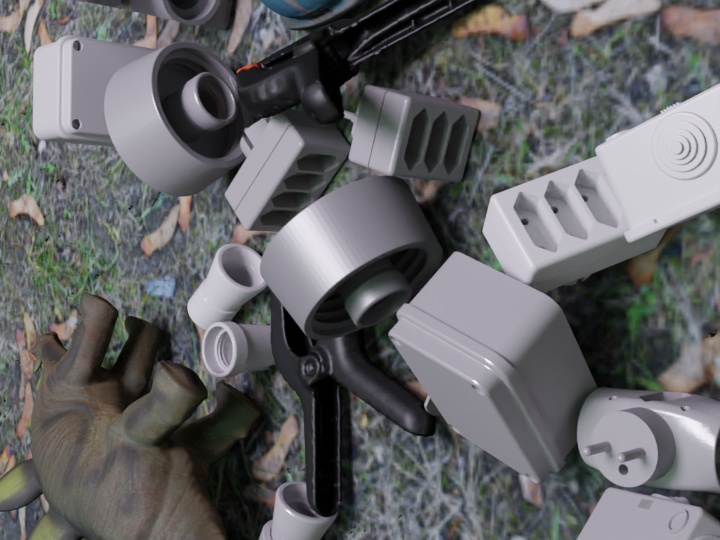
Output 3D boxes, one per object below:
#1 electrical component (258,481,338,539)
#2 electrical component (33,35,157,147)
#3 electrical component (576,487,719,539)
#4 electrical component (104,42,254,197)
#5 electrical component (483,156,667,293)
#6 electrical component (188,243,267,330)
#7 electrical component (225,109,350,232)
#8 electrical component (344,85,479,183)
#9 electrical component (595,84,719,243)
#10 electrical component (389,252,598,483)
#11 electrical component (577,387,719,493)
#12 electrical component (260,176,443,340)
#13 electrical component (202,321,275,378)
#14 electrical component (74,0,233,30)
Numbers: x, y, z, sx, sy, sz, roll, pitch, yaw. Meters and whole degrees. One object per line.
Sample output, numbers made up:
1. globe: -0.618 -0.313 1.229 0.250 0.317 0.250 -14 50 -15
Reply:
1. electrical component: -0.045 0.181 0.745 0.045 0.045 0.055 38 116 39
2. electrical component: -0.194 -0.137 0.850 0.057 0.113 0.078 2 91 48
3. electrical component: 0.135 0.154 0.512 0.099 0.048 0.100 -55 12 -14
4. electrical component: -0.125 -0.114 0.787 0.060 0.108 0.108 -22 74 37
5. electrical component: 0.112 -0.016 0.575 0.075 0.083 0.047 92 154 -63
6. electrical component: -0.102 0.016 0.807 0.065 0.044 0.044 -48 58 39
7. electrical component: -0.060 -0.082 0.761 0.083 0.047 0.075 -53 55 31
8. electrical component: 0.021 -0.088 0.666 0.077 0.066 0.047 25 107 43
9. electrical component: 0.169 -0.057 0.495 0.100 0.100 0.048 -27 83 42
10. electrical component: 0.074 0.054 0.573 0.078 0.113 0.057 29 71 41
11. electrical component: 0.142 0.086 0.534 0.077 0.079 0.043 3 94 45
12. electrical component: 0.000 0.000 0.661 0.108 0.108 0.060 -48 64 34
13. electrical component: -0.086 0.057 0.786 0.040 0.046 0.040 0 89 45
14. electrical component: -0.173 -0.242 0.777 0.060 0.186 0.105 23 106 43
